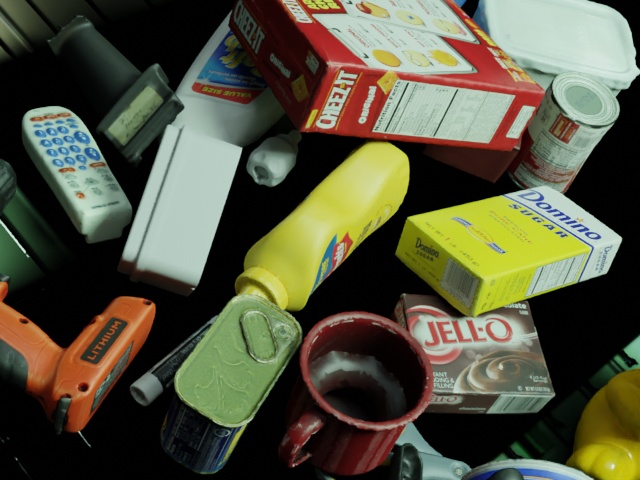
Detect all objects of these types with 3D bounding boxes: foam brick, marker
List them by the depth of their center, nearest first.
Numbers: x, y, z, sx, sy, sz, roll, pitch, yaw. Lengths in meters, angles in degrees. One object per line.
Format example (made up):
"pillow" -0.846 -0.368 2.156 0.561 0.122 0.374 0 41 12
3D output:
"marker" -0.091 0.078 0.783 0.020 0.020 0.120 40 51 12
"foam brick" 0.141 -0.098 0.982 0.078 0.051 0.053 22 49 -3

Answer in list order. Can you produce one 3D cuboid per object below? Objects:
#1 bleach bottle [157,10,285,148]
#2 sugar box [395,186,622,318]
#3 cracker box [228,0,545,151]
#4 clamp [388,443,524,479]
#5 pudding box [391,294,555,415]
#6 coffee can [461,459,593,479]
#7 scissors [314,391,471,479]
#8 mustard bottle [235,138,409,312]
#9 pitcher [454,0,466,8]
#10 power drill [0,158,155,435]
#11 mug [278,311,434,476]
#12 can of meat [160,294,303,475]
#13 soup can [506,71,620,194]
"bleach bottle" -0.063 -0.133 0.928 0.102 0.068 0.250 26 52 2
"sugar box" 0.159 0.005 0.885 0.175 0.048 0.093 -16 44 -36
"cracker box" 0.052 -0.148 0.881 0.213 0.072 0.164 2 38 -31
"clamp" 0.052 0.207 0.696 0.039 0.120 0.171 43 77 -19
"pudding box" 0.117 0.090 0.836 0.113 0.039 0.090 5 51 -17
"coffee can" 0.135 0.229 0.694 0.102 0.103 0.140 18 50 -6
"scissors" 0.091 0.156 0.792 0.201 0.016 0.096 4 53 -17
"mustard bottle" -0.005 0.001 0.822 0.058 0.096 0.191 38 51 9
"pitcher" 0.033 -0.298 1.051 0.243 0.149 0.145 38 7 6
"power drill" -0.214 0.037 0.748 0.187 0.057 0.184 27 51 4
"mug" 0.015 0.116 0.730 0.093 0.082 0.117 39 51 17
"can of meat" -0.063 0.101 0.733 0.057 0.084 0.102 31 50 5
"soup can" 0.220 -0.095 0.975 0.068 0.102 0.068 10 51 -13
